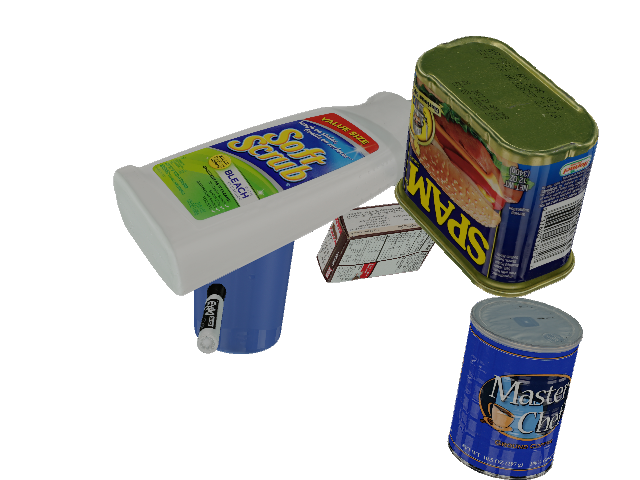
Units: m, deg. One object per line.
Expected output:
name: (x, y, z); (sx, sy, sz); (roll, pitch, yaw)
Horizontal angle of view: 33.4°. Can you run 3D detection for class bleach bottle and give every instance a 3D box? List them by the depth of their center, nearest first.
bleach bottle: (-0.018, -0.054, 0.789); (0.250, 0.068, 0.103); (-27, 54, -20)

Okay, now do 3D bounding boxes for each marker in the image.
marker: (-0.100, 0.069, 0.987); (0.020, 0.020, 0.121); (0, 20, -1)

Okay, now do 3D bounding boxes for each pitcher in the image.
pitcher: (-0.103, 0.008, 1.277); (0.149, 0.243, 0.144); (21, 27, 31)

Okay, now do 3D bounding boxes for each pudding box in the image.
pudding box: (0.061, 0.001, 1.095); (0.113, 0.039, 0.090); (-9, -31, -22)

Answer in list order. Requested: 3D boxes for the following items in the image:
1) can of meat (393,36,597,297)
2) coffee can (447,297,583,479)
can of meat: (0.083, -0.038, 0.515); (0.057, 0.084, 0.102); (-19, 47, -22)
coffee can: (0.181, 0.137, 1.003); (0.103, 0.140, 0.103); (6, 21, -3)
